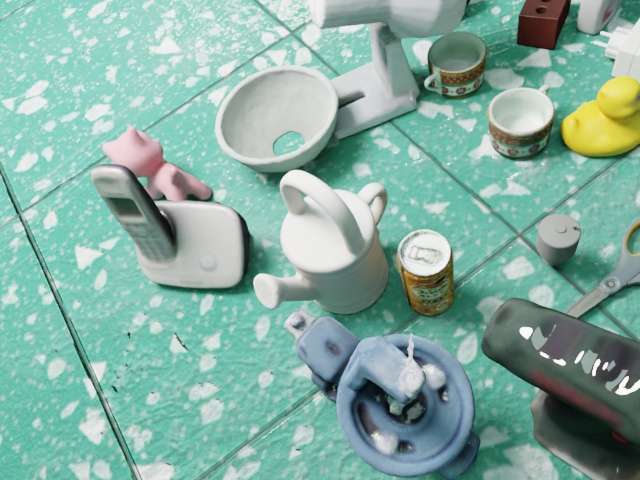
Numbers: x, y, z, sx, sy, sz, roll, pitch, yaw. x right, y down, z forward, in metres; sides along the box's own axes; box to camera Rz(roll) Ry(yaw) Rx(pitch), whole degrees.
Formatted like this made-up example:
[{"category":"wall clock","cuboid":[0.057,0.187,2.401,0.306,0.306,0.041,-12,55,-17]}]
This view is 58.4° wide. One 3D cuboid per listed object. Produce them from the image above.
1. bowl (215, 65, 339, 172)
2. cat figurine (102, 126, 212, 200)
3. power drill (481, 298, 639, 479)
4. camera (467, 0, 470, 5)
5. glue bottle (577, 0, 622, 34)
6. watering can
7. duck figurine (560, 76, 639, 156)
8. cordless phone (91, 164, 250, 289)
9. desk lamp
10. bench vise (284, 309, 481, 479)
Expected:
[{"category":"bowl","cuboid":[-0.050,-0.150,0.770,0.167,0.075,0.167,-6,60,11]},{"category":"cat figurine","cuboid":[-0.222,-0.099,0.760,0.127,0.118,0.067,30,72,27]},{"category":"power drill","cuboid":[0.238,0.136,0.451,0.228,0.209,0.076,29,72,27]},{"category":"camera","cuboid":[0.147,-0.384,0.836,0.143,0.101,0.136,-27,58,-1]},{"category":"glue bottle","cuboid":[0.362,-0.348,0.715,0.037,0.173,0.078,29,72,27]},{"category":"watering can","cuboid":[0.007,0.003,0.596,0.100,0.194,0.173,14,65,22]},{"category":"duck figurine","cuboid":[0.334,-0.149,0.661,0.104,0.086,0.077,-13,59,7]},{"category":"cordless phone","cuboid":[-0.168,-0.019,0.661,0.147,0.185,0.094,0,61,15]},{"category":"desk lamp","cuboid":[0.077,-0.256,0.714,0.203,0.214,0.117,-24,58,1]},{"category":"bench vise","cuboid":[0.038,0.127,0.502,0.206,0.220,0.121,14,66,22]}]
